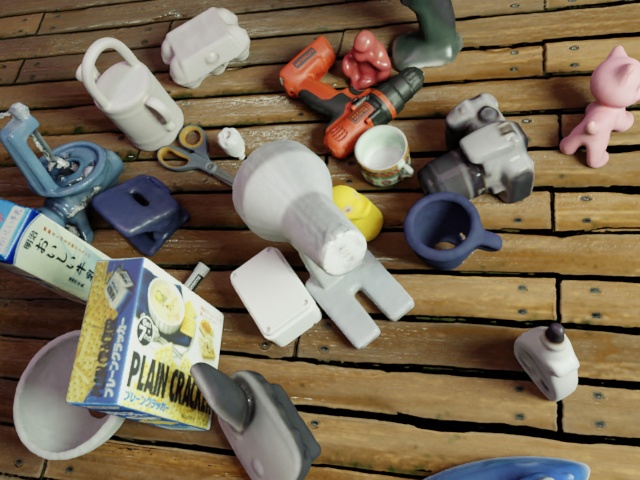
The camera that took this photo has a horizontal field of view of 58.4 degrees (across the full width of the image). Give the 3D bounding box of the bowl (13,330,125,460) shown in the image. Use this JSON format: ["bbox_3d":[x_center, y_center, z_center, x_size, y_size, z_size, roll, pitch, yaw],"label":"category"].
[{"bbox_3d":[-0.313,0.209,0.765,0.167,0.075,0.167,-6,64,13],"label":"bowl"}]

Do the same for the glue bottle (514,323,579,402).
[{"bbox_3d":[0.238,0.117,0.593,0.037,0.173,0.078,-32,61,0],"label":"glue bottle"}]

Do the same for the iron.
[{"bbox_3d":[0.155,0.274,0.561,0.258,0.142,0.118,-28,61,2],"label":"iron"}]

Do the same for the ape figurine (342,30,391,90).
[{"bbox_3d":[0.071,-0.280,0.873,0.077,0.092,0.076,26,75,25],"label":"ape figurine"}]

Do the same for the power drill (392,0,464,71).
[{"bbox_3d":[0.134,-0.341,0.816,0.229,0.209,0.075,-9,64,12],"label":"power drill"}]

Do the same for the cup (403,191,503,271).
[{"bbox_3d":[0.167,0.002,0.711,0.117,0.095,0.092,16,71,22],"label":"cup"}]

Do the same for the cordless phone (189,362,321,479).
[{"bbox_3d":[-0.082,0.209,0.635,0.094,0.185,0.147,-41,61,-5],"label":"cordless phone"}]

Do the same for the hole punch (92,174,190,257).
[{"bbox_3d":[-0.270,-0.049,0.864,0.108,0.091,0.101,37,80,27],"label":"hole punch"}]

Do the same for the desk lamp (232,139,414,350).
[{"bbox_3d":[0.006,0.002,0.690,0.118,0.214,0.202,-40,61,-4],"label":"desk lamp"}]

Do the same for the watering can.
[{"bbox_3d":[-0.311,-0.234,0.903,0.172,0.194,0.101,3,67,18],"label":"watering can"}]

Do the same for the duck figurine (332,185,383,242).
[{"bbox_3d":[0.030,-0.044,0.778,0.104,0.086,0.077,18,72,23],"label":"duck figurine"}]

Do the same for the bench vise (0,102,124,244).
[{"bbox_3d":[-0.392,-0.083,0.841,0.121,0.220,0.207,-1,65,16],"label":"bench vise"}]

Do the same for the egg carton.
[{"bbox_3d":[-0.197,-0.330,0.987,0.150,0.069,0.107,-31,61,0],"label":"egg carton"}]

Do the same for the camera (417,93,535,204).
[{"bbox_3d":[0.193,-0.109,0.753,0.137,0.101,0.143,-25,61,4],"label":"camera"}]

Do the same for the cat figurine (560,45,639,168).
[{"bbox_3d":[0.364,-0.175,0.724,0.067,0.118,0.128,30,77,26],"label":"cat figurine"}]
